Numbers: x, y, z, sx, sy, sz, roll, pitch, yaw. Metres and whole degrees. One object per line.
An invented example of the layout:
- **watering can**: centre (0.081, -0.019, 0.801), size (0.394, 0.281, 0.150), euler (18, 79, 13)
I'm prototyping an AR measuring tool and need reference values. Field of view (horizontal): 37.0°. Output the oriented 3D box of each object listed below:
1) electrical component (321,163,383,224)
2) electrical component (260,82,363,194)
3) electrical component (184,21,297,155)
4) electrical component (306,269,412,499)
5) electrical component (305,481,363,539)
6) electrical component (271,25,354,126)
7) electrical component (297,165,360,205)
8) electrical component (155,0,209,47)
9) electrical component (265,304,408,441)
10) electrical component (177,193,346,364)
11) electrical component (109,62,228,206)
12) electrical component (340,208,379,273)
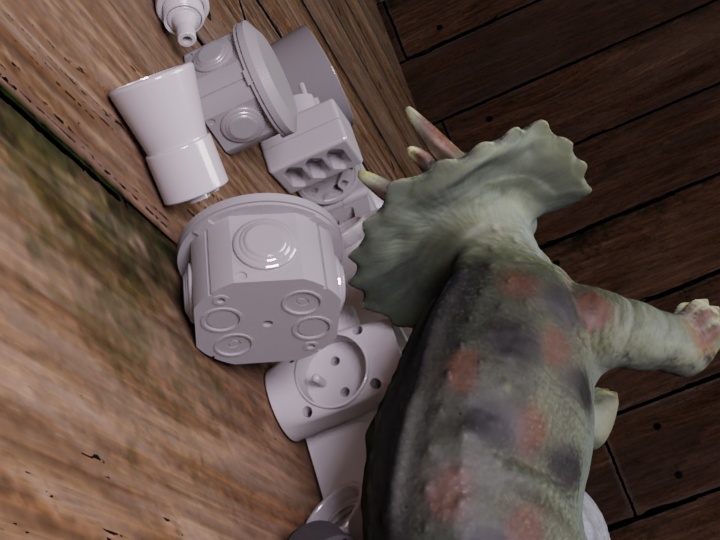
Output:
- **electrical component**: centre (0.023, 0.005, 0.965), size (0.105, 0.060, 0.186), euler (-101, 165, -51)
- **electrical component**: centre (-0.044, -0.112, 0.843), size (0.047, 0.066, 0.076), euler (47, 23, -66)
- **electrical component**: centre (-0.078, -0.120, 0.715), size (0.080, 0.051, 0.080), euler (-23, 90, -81)
- **electrical component**: centre (0.014, 0.080, 0.639), size (0.061, 0.089, 0.150), euler (48, 21, -64)
- **electrical component**: centre (0.004, 0.140, 0.541), size (0.055, 0.048, 0.066), euler (47, 7, -15)
- **electrical component**: centre (-0.047, -0.167, 0.968), size (0.099, 0.064, 0.099), euler (-23, 90, -81)
- **electrical component**: centre (-0.032, -0.091, 0.905), size (0.055, 0.055, 0.047), euler (59, 8, -42)
- **electrical component**: centre (-0.112, -0.165, 0.681), size (0.035, 0.035, 0.061), euler (56, 17, -52)
- **electrical component**: centre (-0.014, 0.045, 0.600), size (0.044, 0.077, 0.079), euler (48, 20, -63)
- **electrical component**: centre (-0.046, 0.005, 0.511), size (0.080, 0.080, 0.051), euler (56, 20, -51)
- **electrical component**: centre (-0.092, -0.065, 0.536), size (0.044, 0.044, 0.065), euler (-80, 151, -73)
- **electrical component**: centre (0.000, 0.000, 0.743), size (0.064, 0.099, 0.099), euler (59, 10, -11)
